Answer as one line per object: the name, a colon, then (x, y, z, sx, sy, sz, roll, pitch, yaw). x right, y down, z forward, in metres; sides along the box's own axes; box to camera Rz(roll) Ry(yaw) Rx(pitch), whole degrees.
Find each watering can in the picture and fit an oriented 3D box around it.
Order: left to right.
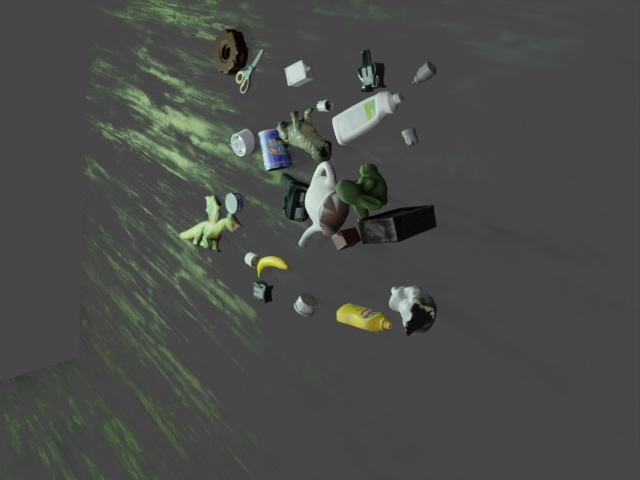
watering can: (0.005, -0.087, 1.738, 0.228, 0.104, 0.341, -127, 45, -55)

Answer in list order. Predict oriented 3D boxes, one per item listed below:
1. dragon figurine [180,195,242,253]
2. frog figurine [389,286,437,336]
dragon figurine: (-0.495, -0.081, 2.293, 0.412, 0.121, 0.243, 17, 92, 41)
frog figurine: (0.277, 0.203, 1.553, 0.161, 0.123, 0.136, -125, 26, -74)
